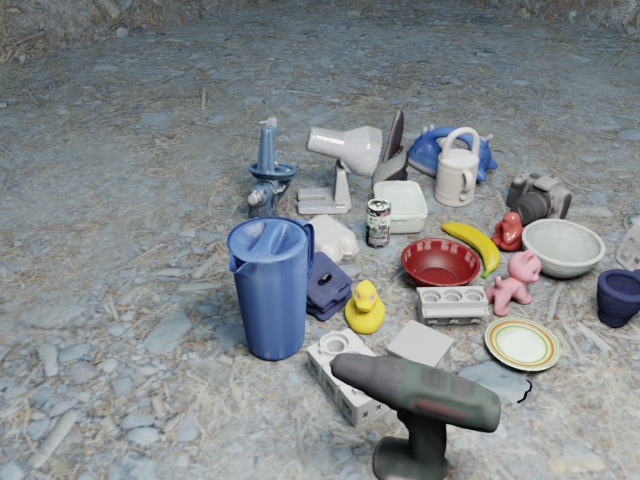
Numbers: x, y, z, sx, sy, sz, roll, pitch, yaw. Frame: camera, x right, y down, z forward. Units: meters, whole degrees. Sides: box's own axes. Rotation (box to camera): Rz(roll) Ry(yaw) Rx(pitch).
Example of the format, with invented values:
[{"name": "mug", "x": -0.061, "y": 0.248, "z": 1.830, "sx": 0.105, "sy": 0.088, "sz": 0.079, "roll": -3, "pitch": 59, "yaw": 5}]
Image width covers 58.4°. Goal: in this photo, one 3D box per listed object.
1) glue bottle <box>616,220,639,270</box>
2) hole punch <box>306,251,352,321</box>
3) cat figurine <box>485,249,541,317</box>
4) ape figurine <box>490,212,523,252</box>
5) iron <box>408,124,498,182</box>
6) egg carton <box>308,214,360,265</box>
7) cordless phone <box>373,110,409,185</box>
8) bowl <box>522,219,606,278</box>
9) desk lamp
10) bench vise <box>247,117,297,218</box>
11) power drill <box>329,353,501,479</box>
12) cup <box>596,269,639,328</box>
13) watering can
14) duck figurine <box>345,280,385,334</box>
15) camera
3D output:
[{"name": "glue bottle", "x": 0.669, "y": -0.010, "z": 1.182, "sx": 0.037, "sy": 0.173, "sz": 0.078, "roll": -10, "pitch": 37, "yaw": -12}, {"name": "hole punch", "x": 0.005, "y": 0.087, "z": 1.125, "sx": 0.100, "sy": 0.091, "sz": 0.109, "roll": 24, "pitch": 42, "yaw": 30}, {"name": "cat figurine", "x": 0.382, "y": 0.071, "z": 1.120, "sx": 0.128, "sy": 0.118, "sz": 0.067, "roll": -22, "pitch": 41, "yaw": -27}, {"name": "ape figurine", "x": 0.420, "y": -0.022, "z": 1.271, "sx": 0.076, "sy": 0.092, "sz": 0.078, "roll": 11, "pitch": 37, "yaw": 16}, {"name": "iron", "x": 0.345, "y": -0.246, "z": 1.542, "sx": 0.257, "sy": 0.141, "sz": 0.119, "roll": 21, "pitch": 41, "yaw": 27}, {"name": "egg carton", "x": 0.012, "y": 0.005, "z": 1.259, "sx": 0.107, "sy": 0.069, "sz": 0.149, "roll": -25, "pitch": 43, "yaw": -30}, {"name": "cordless phone", "x": 0.187, "y": -0.231, "z": 1.485, "sx": 0.094, "sy": 0.185, "sz": 0.147, "roll": 3, "pitch": 36, "yaw": 5}, {"name": "bowl", "x": 0.507, "y": 0.029, "z": 1.213, "sx": 0.167, "sy": 0.075, "sz": 0.167, "roll": 0, "pitch": 36, "yaw": 0}, {"name": "desk lamp", "x": 0.044, "y": -0.174, "z": 1.383, "sx": 0.203, "sy": 0.214, "sz": 0.118, "roll": -2, "pitch": 36, "yaw": -2}, {"name": "bench vise", "x": -0.116, "y": -0.167, "z": 1.370, "sx": 0.121, "sy": 0.220, "sz": 0.207, "roll": -2, "pitch": 36, "yaw": -2}, {"name": "power drill", "x": 0.125, "y": 0.250, "z": 0.796, "sx": 0.229, "sy": 0.209, "sz": 0.075, "roll": 6, "pitch": 36, "yaw": 9}, {"name": "cup", "x": 0.569, "y": 0.110, "z": 1.083, "sx": 0.118, "sy": 0.095, "sz": 0.091, "roll": -29, "pitch": 44, "yaw": -33}, {"name": "watering can", "x": 0.338, "y": -0.192, "z": 1.422, "sx": 0.101, "sy": 0.194, "sz": 0.172, "roll": -21, "pitch": 40, "yaw": -26}, {"name": "duck figurine", "x": 0.086, "y": 0.115, "z": 1.090, "sx": 0.077, "sy": 0.086, "sz": 0.104, "roll": 4, "pitch": 36, "yaw": 6}, {"name": "camera", "x": 0.507, "y": -0.101, "z": 1.373, "sx": 0.137, "sy": 0.101, "sz": 0.142, "roll": -27, "pitch": 43, "yaw": -31}]
